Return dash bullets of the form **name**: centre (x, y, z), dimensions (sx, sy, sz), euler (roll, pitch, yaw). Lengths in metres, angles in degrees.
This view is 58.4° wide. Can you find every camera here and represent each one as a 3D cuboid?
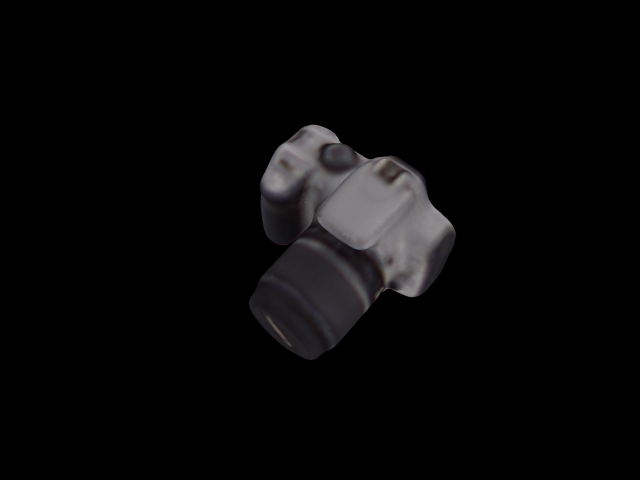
- **camera**: centre (0.004, 0.001, 0.400), dimensions (0.143, 0.101, 0.137), euler (36, 66, 18)
